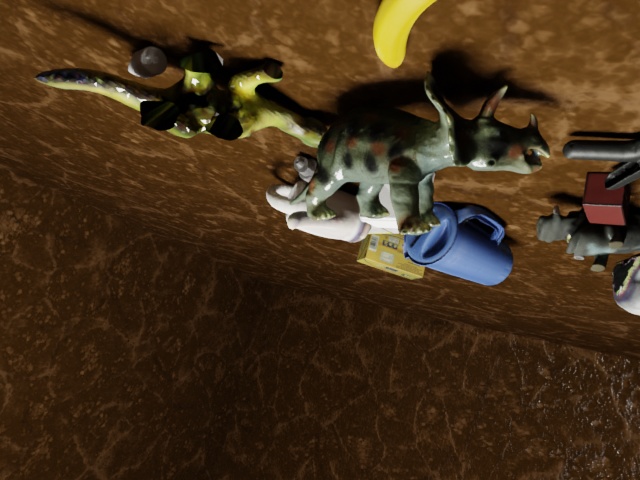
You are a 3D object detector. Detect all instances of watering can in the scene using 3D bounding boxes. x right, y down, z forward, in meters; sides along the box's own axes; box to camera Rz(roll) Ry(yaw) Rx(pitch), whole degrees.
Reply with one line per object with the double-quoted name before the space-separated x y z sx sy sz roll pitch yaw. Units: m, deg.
"watering can" 0.003 -0.052 1.039 0.224 0.103 0.352 15 -166 -14

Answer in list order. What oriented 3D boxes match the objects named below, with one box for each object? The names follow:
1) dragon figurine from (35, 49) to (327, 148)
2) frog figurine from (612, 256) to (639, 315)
"dragon figurine" -0.170 -0.189 0.778 0.410 0.123 0.242 10 177 1
"frog figurine" 0.680 0.105 1.026 0.160 0.125 0.134 24 149 13
